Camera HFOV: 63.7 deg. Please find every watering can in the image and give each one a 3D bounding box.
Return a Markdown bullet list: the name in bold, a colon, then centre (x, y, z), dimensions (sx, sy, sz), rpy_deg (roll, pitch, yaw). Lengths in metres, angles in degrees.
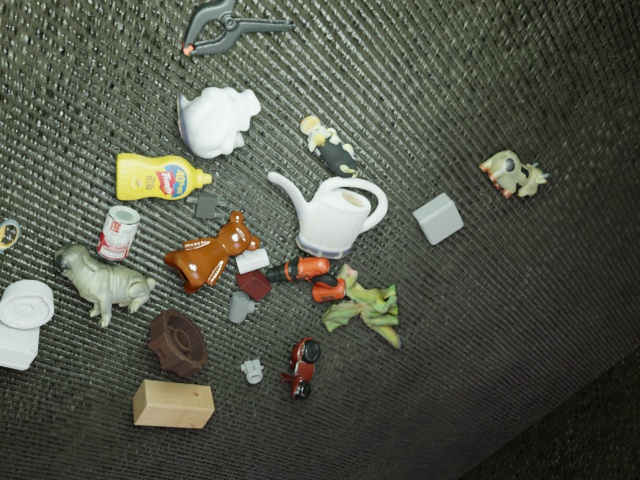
- **watering can**: centre (0.004, -0.063, 1.252), dimensions (0.347, 0.106, 0.220), rpy_deg (6, 124, -29)

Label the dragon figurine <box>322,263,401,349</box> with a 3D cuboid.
- **dragon figurine**: centre (0.125, 0.227, 1.565), dimensions (0.242, 0.125, 0.401), rpy_deg (-7, 129, 4)

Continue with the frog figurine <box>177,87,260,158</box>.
- **frog figurine**: centre (-0.195, -0.235, 1.022), dimensions (0.159, 0.124, 0.135), rpy_deg (-10, 111, -2)
